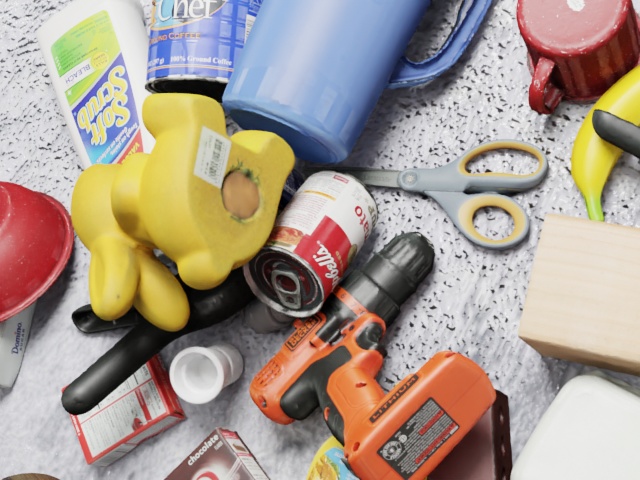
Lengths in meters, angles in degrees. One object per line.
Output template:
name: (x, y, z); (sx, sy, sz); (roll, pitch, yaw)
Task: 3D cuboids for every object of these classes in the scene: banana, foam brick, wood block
banana: (0.251, -0.100, 0.784); (0.198, 0.037, 0.069); (-44, 83, 7)
foam brick: (0.107, 0.148, 0.763); (0.051, 0.053, 0.078); (-7, 74, 20)
wood block: (0.249, 0.051, 0.711); (0.206, 0.090, 0.090); (11, 80, 25)

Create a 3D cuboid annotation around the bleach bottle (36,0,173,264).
bleach bottle: (-0.167, -0.097, 0.939); (0.103, 0.068, 0.251); (-29, 69, 12)

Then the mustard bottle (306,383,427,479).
mustard bottle: (0.030, 0.196, 0.778); (0.096, 0.058, 0.191); (17, 82, 37)

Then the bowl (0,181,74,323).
bowl: (-0.302, 0.000, 0.936); (0.162, 0.055, 0.162); (-9, 49, 10)

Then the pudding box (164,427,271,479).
pudding box: (-0.086, 0.217, 0.831); (0.113, 0.039, 0.090); (-44, 64, 6)

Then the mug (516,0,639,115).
mug: (0.187, -0.149, 0.796); (0.093, 0.081, 0.117); (30, 88, 26)

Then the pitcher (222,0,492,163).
pitcher: (0.030, -0.182, 0.839); (0.149, 0.144, 0.243); (19, 79, 33)

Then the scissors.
scissors: (0.081, -0.030, 0.843); (0.202, 0.016, 0.096); (-10, 72, 20)

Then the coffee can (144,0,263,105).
coffee can: (-0.092, -0.192, 0.900); (0.103, 0.102, 0.140); (2, 86, 23)

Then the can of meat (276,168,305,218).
can of meat: (-0.068, -0.036, 0.868); (0.102, 0.083, 0.057); (-18, 70, 16)

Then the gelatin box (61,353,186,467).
gelatin box: (-0.164, 0.136, 0.891); (0.089, 0.030, 0.073); (-33, 64, 11)

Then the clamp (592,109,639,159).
clamp: (0.270, -0.049, 0.742); (0.120, 0.039, 0.171); (-24, 79, 16)

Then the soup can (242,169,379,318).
soup can: (-0.005, 0.001, 0.817); (0.069, 0.068, 0.102); (13, 45, 25)

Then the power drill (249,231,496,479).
power drill: (0.045, 0.084, 0.759); (0.184, 0.057, 0.188); (-48, 26, -3)

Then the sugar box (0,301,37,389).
sugar box: (-0.348, 0.075, 0.975); (0.176, 0.048, 0.093); (9, 79, 21)

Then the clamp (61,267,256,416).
clamp: (-0.116, 0.059, 0.850); (0.210, 0.036, 0.164); (-25, 23, 7)
